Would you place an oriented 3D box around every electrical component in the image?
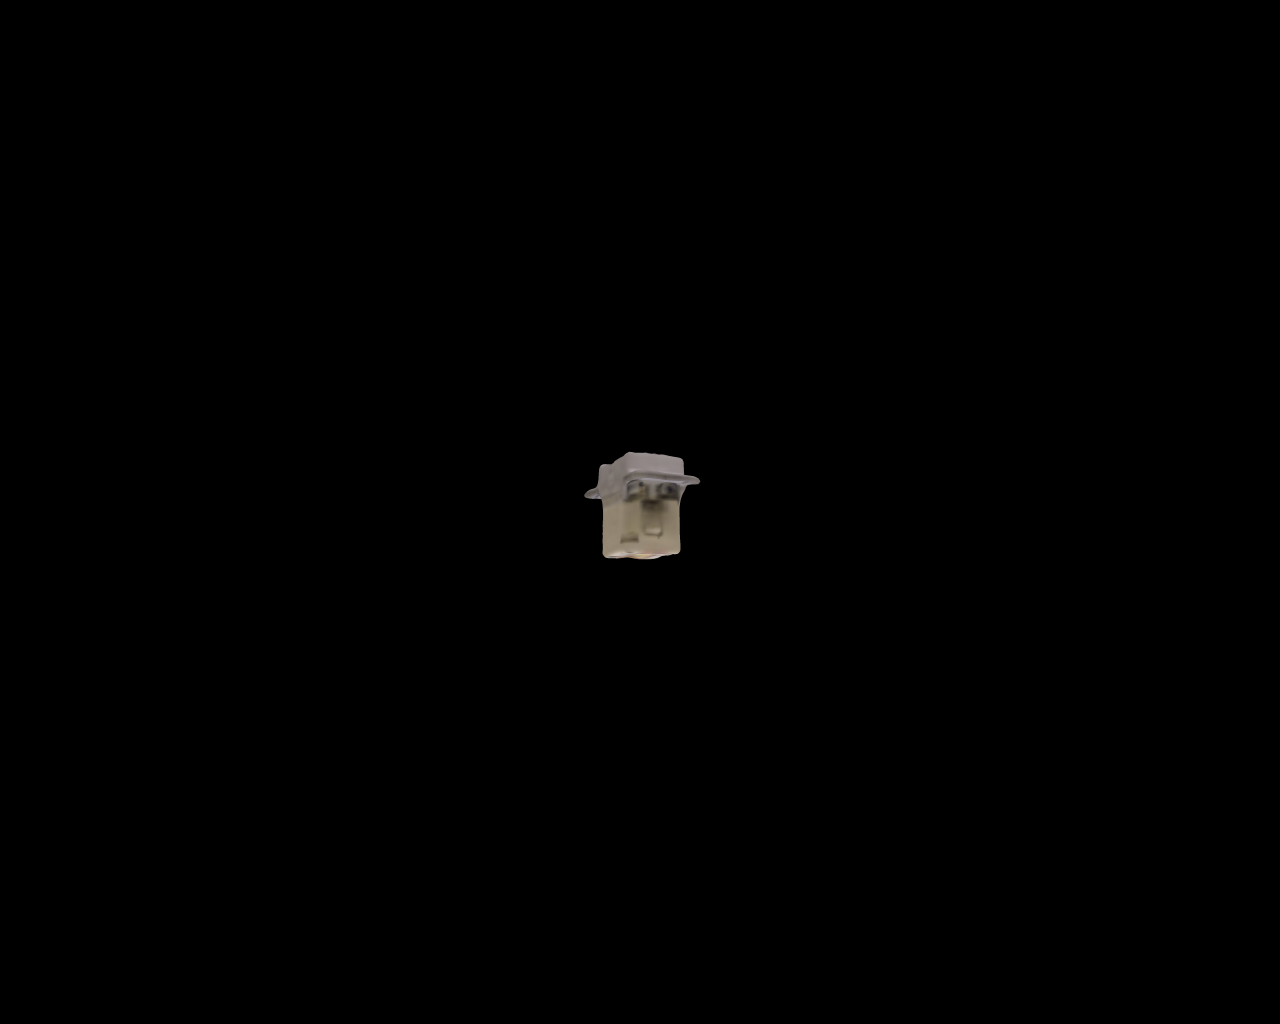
[{"bbox_3d":[0.001,-0.003,0.650,0.042,0.063,0.081,4,-10,-23],"label":"electrical component"}]
